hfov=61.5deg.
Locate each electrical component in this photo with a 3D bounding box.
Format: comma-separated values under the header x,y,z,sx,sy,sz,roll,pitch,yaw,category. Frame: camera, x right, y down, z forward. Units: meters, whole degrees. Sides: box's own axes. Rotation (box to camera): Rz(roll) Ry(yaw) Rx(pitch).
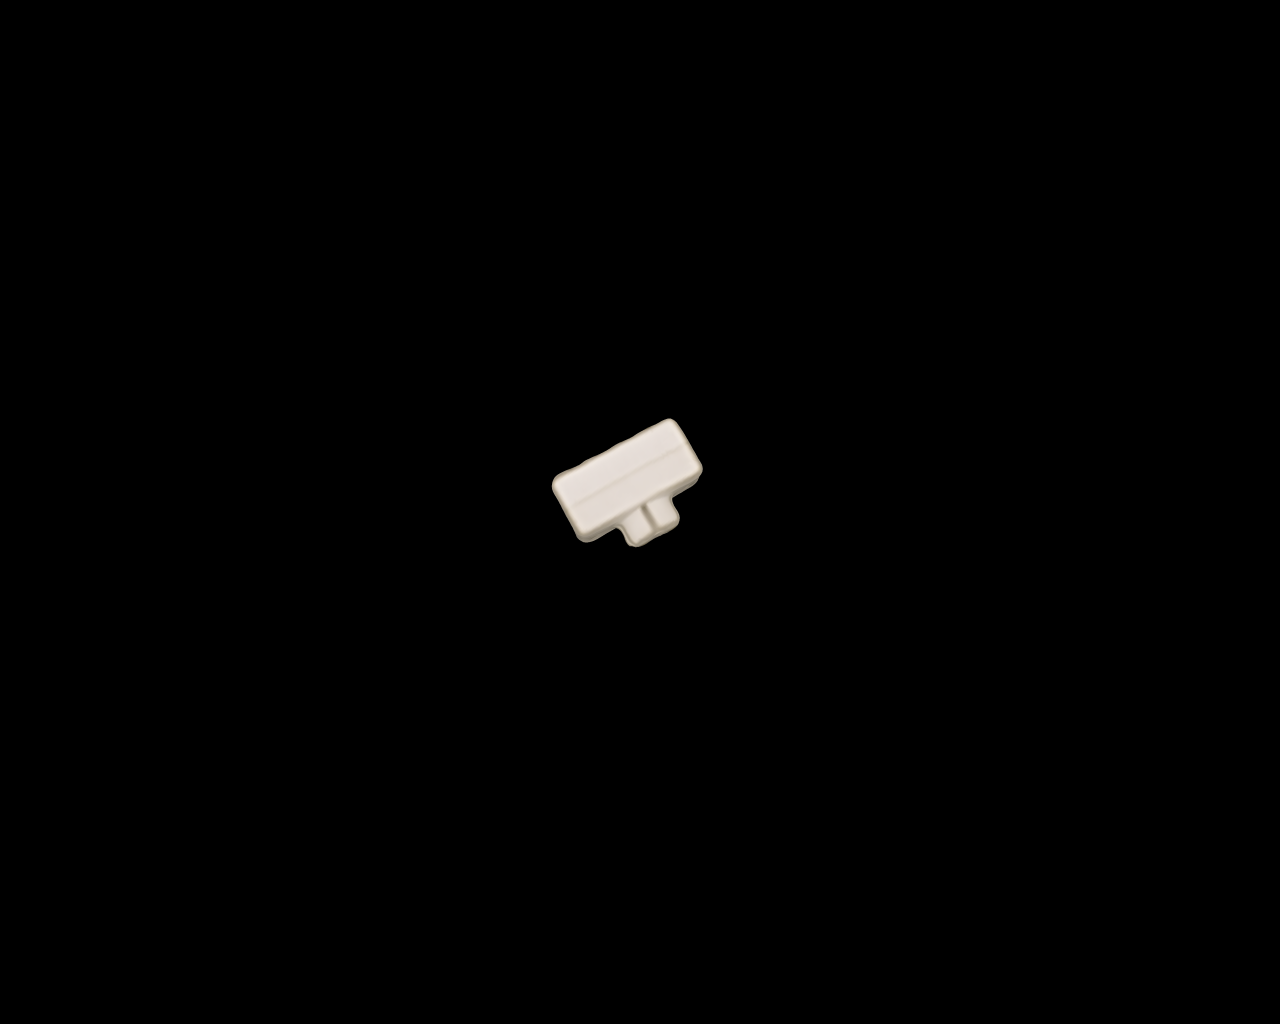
x,y,z,sx,sy,sz,roll,pitch,yaw,category
0.001,-0.003,0.650,0.083,0.075,0.047,-28,-7,-4,electrical component
